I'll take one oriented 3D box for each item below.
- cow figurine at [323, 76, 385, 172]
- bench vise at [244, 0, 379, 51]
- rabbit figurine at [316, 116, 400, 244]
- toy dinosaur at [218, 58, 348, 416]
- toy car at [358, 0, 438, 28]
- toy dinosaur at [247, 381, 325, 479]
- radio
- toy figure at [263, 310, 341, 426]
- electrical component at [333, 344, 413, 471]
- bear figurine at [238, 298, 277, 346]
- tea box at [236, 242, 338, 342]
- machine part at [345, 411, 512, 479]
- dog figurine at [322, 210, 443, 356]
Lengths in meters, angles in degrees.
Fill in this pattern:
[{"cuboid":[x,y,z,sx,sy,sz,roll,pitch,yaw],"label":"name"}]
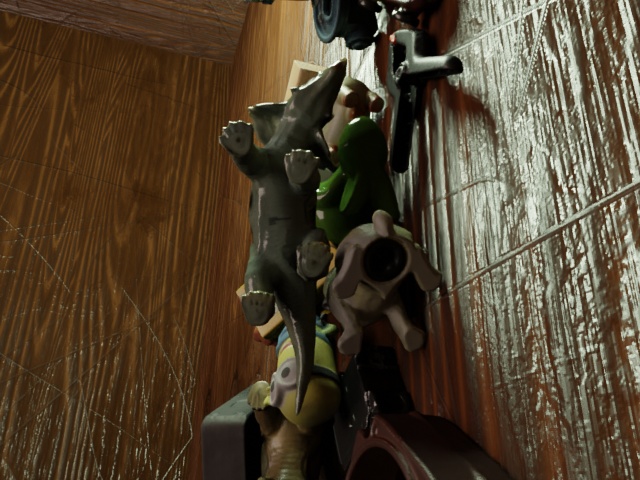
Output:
[{"cuboid":[0.028,-0.175,0.893,0.127,0.085,0.194,-112,32,-49],"label":"cow figurine"},{"cuboid":[0.000,-0.420,0.877,0.129,0.241,0.223,-165,68,-69],"label":"bench vise"},{"cuboid":[0.040,-0.080,0.741,0.159,0.121,0.170,-110,30,-48],"label":"rabbit figurine"},{"cuboid":[-0.037,-0.018,0.655,0.192,0.131,0.404,-15,-73,-81],"label":"toy dinosaur"},{"cuboid":[0.113,-0.357,0.759,0.202,0.053,0.089,-120,46,-57],"label":"toy car"},{"cuboid":[-0.040,0.272,0.778,0.198,0.105,0.471,85,-167,-50],"label":"toy dinosaur"},{"cuboid":[-0.107,0.312,0.849,0.229,0.073,0.131,2,-98,-77],"label":"radio"},{"cuboid":[-0.014,0.154,0.690,0.180,0.089,0.082,-82,6,-65],"label":"toy figure"},{"cuboid":[0.056,0.212,0.657,0.115,0.058,0.134,-104,28,-56],"label":"electrical component"},{"cuboid":[-0.093,0.155,1.023,0.120,0.132,0.195,58,147,18],"label":"bear figurine"},{"cuboid":[-0.032,0.065,0.812,0.169,0.068,0.098,-43,55,6],"label":"tea box"},{"cuboid":[0.087,0.275,0.480,0.201,0.087,0.200,-152,71,-74],"label":"machine part"},{"cuboid":[0.050,0.033,0.657,0.191,0.121,0.172,-129,50,-69],"label":"dog figurine"}]
